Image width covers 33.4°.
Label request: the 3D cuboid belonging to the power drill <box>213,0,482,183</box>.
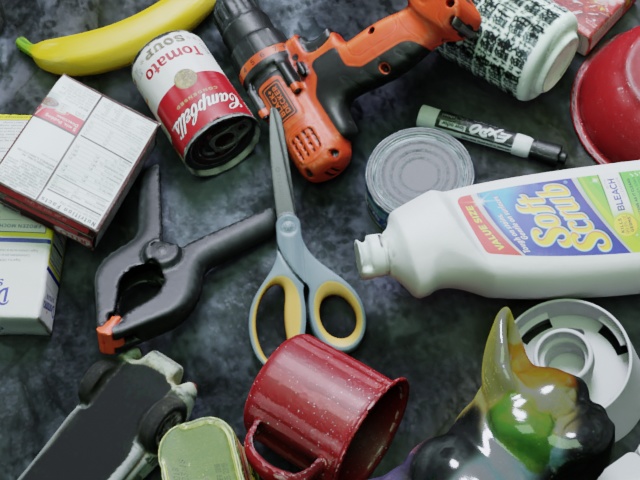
[{"bbox_3d":[0.017,-0.165,0.835,0.188,0.057,0.184,-38,73,22],"label":"power drill"}]

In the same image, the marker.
[{"bbox_3d":[0.136,-0.082,0.844,0.121,0.020,0.020,18,67,14],"label":"marker"}]

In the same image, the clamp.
[{"bbox_3d":[-0.106,0.017,0.798,0.120,0.039,0.171,10,53,14],"label":"clamp"}]

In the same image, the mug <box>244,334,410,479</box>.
[{"bbox_3d":[-0.004,0.122,0.716,0.082,0.093,0.117,28,44,23],"label":"mug"}]

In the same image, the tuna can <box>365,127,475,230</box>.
[{"bbox_3d":[0.077,-0.044,0.824,0.086,0.034,0.086,-2,64,5],"label":"tuna can"}]

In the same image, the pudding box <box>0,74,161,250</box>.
[{"bbox_3d":[-0.186,-0.061,0.817,0.090,0.039,0.113,28,63,-5],"label":"pudding box"}]

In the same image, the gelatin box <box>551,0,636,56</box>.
[{"bbox_3d":[0.209,-0.207,0.892,0.089,0.030,0.073,38,73,21],"label":"gelatin box"}]

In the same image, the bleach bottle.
[{"bbox_3d":[0.151,0.003,0.758,0.250,0.068,0.102,-8,63,-6],"label":"bleach bottle"}]

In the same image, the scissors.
[{"bbox_3d":[-0.005,0.001,0.800,0.096,0.016,0.202,8,77,1],"label":"scissors"}]

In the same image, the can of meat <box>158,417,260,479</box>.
[{"bbox_3d":[-0.068,0.175,0.704,0.057,0.084,0.102,-17,63,-2],"label":"can of meat"}]

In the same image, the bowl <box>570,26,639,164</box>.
[{"bbox_3d":[0.279,-0.116,0.827,0.162,0.055,0.162,-2,64,5],"label":"bowl"}]

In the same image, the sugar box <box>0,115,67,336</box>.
[{"bbox_3d":[-0.246,-0.014,0.837,0.093,0.048,0.176,2,67,4],"label":"sugar box"}]

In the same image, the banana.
[{"bbox_3d":[-0.164,-0.182,0.915,0.197,0.037,0.070,-19,66,-3],"label":"banana"}]

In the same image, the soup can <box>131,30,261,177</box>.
[{"bbox_3d":[-0.101,-0.111,0.857,0.068,0.068,0.102,-29,64,-9],"label":"soup can"}]
